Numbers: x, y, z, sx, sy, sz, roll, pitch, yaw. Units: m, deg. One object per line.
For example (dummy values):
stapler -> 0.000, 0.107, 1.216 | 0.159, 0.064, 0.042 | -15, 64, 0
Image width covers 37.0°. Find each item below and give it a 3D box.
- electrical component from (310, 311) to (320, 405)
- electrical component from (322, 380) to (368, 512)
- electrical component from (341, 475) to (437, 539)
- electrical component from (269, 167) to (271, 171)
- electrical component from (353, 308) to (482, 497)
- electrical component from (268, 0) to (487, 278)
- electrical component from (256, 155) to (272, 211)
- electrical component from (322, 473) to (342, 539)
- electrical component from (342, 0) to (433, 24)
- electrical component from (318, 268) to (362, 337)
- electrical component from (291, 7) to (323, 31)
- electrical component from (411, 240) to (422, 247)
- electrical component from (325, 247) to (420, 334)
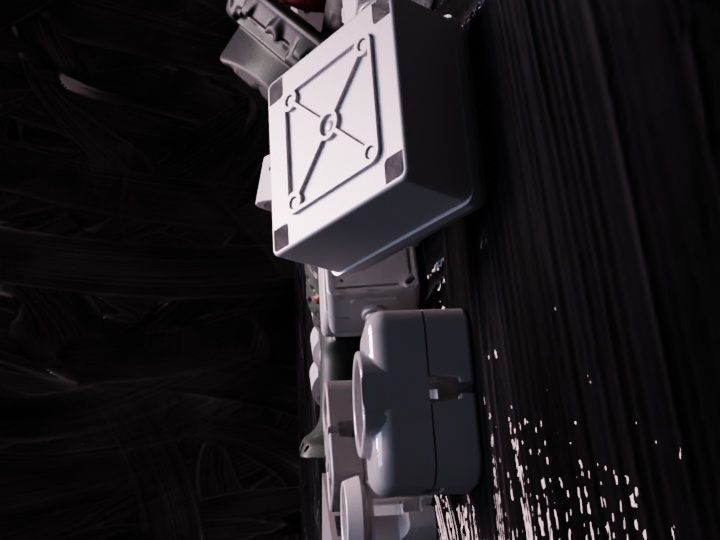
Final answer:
electrical component -> -0.024, 0.087, 1.126 | 0.073, 0.052, 0.138 | -105, 15, -65
electrical component -> 0.004, 0.133, 0.824 | 0.053, 0.059, 0.095 | 97, 170, -54
electrical component -> 0.017, 0.165, 0.714 | 0.058, 0.057, 0.078 | 97, 169, -56
electrical component -> -0.030, -0.092, 0.919 | 0.061, 0.096, 0.061 | 103, 164, -60
electrical component -> 0.028, 0.071, 0.576 | 0.053, 0.059, 0.095 | 103, 165, -68
electrical component -> 0.005, -0.066, 0.553 | 0.109, 0.056, 0.108 | -29, 56, 44
electrical component -> -0.050, -0.092, 1.091 | 0.108, 0.108, 0.060 | 138, 136, -82
electrical component -> 0.004, 0.269, 0.857 | 0.105, 0.060, 0.186 | -108, 18, -70
electrical component -> 0.015, -0.187, 0.696 | 0.099, 0.048, 0.099 | 101, 167, -64
electrical component -> 0.000, 0.000, 0.821 | 0.061, 0.062, 0.096 | 102, 165, -66
electrical component -> -0.039, -0.287, 1.140 | 0.150, 0.062, 0.089 | -137, 46, -82
electrical component -> 0.016, -0.078, 0.676 | 0.108, 0.056, 0.108 | 110, 158, -74
electrical component -> 0.007, 0.003, 0.742 | 0.061, 0.062, 0.096 | 89, 177, -55
